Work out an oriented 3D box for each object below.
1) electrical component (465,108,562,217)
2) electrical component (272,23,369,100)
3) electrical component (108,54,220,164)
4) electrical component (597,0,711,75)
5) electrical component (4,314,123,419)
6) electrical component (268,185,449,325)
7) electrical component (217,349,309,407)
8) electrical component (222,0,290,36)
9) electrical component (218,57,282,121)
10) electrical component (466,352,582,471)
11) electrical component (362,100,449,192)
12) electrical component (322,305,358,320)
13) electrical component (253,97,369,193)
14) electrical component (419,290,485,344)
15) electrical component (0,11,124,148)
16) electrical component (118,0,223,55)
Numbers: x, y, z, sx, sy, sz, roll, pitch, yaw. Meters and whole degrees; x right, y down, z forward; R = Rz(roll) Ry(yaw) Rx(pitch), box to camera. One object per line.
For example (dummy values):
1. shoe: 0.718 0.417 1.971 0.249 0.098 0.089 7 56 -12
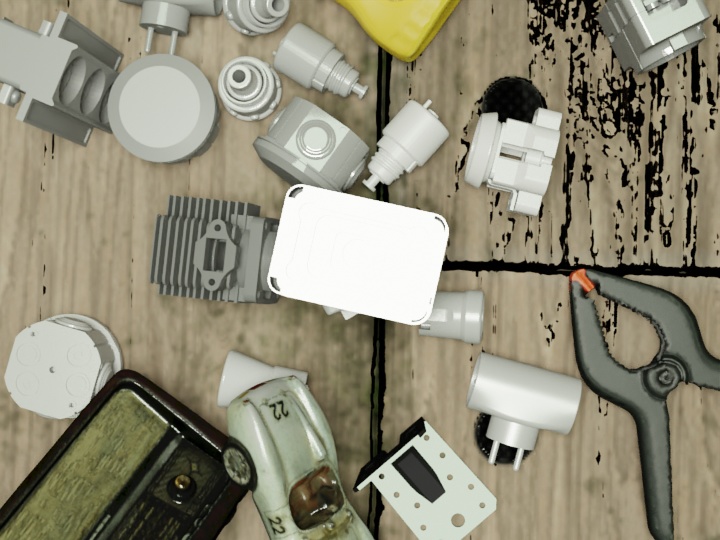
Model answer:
1. electrical component: 0.111 -0.084 0.798 0.057 0.058 0.078 14 90 0
2. electrical component: -0.029 -0.154 0.814 0.078 0.040 0.040 32 91 3
3. electrical component: -0.146 -0.119 0.814 0.080 0.051 0.080 0 89 3
4. electrical component: 0.212 -0.179 0.777 0.050 0.089 0.055 -26 88 3
5. electrical component: -0.225 0.074 0.816 0.080 0.051 0.080 0 89 3
6. electrical component: 0.000 -0.010 0.738 0.113 0.057 0.078 13 90 3
7. electrical component: -0.071 0.088 0.813 0.065 0.044 0.044 12 90 -2
8. electrical component: -0.072 -0.198 0.803 0.048 0.062 0.048 -7 106 -24
9. electrical component: -0.086 -0.139 0.806 0.048 0.062 0.048 0 89 3
10. electrical component: 0.117 0.109 0.801 0.077 0.043 0.079 15 90 2
11. electrical component: 0.032 -0.092 0.810 0.040 0.040 0.078 42 92 3
12. electrical component: 0.000 0.000 0.799 0.096 0.062 0.061 -22 88 2
13. electrical component: -0.035 -0.086 0.795 0.080 0.080 0.051 35 85 3
14. electrical component: 0.069 0.034 0.807 0.046 0.040 0.040 4 89 9
15. electrical component: -0.220 -0.140 0.783 0.063 0.121 0.078 23 91 6
16. electrical component: -0.147 -0.203 0.819 0.077 0.043 0.079 10 90 3
